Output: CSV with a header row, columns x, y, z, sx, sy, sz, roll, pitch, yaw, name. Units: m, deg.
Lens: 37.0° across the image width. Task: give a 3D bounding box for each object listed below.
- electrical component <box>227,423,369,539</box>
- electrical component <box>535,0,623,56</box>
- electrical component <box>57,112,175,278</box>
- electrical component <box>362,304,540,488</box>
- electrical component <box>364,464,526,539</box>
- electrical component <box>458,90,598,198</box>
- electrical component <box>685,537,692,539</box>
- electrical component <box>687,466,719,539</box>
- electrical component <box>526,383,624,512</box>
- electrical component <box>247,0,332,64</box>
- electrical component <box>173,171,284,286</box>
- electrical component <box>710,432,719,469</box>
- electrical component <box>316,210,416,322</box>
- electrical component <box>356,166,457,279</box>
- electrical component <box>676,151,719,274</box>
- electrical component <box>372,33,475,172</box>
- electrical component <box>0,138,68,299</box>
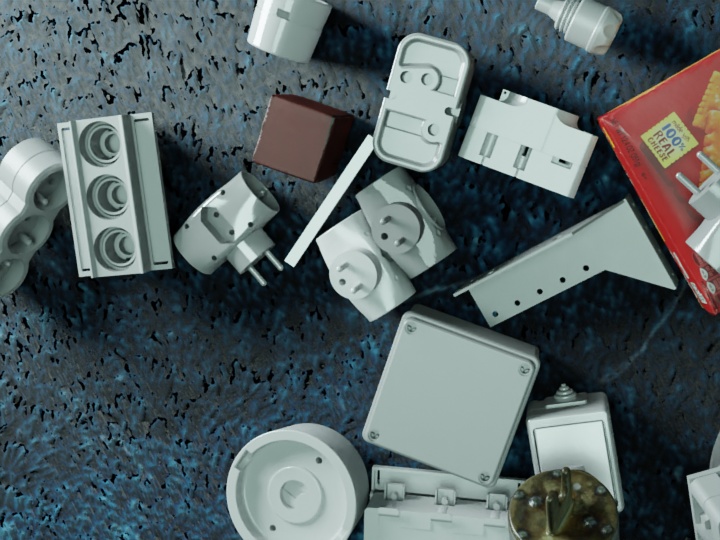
x,y,z,sx,sy,sz,roll,pitch,yaw,name
-0.045,0.174,0.859,0.108,0.060,0.108,2,95,18,electrical component
0.157,-0.183,0.783,0.061,0.035,0.035,28,102,8,electrical component
-0.188,-0.060,0.853,0.079,0.063,0.121,-5,97,12,electrical component
0.071,0.095,0.829,0.109,0.056,0.108,20,101,7,electrical component
0.066,0.201,0.842,0.121,0.063,0.078,3,99,11,electrical component
0.126,-0.096,0.794,0.089,0.050,0.055,21,102,7,electrical component
0.245,0.253,0.826,0.064,0.042,0.081,32,103,3,electrical component
0.336,0.178,0.751,0.186,0.060,0.105,-16,114,-1,electrical component
0.162,0.135,0.815,0.062,0.061,0.096,-9,96,12,electrical component
-0.055,-0.187,0.814,0.055,0.055,0.047,23,106,7,electrical component
-0.094,-0.024,0.851,0.077,0.043,0.079,-41,89,14,electrical component
0.317,0.102,0.785,0.074,0.052,0.138,20,101,8,electrical component
0.000,0.000,0.817,0.043,0.079,0.077,-33,91,19,electrical component
0.031,-0.034,0.806,0.044,0.079,0.077,-33,91,18,electrical component
0.244,-0.043,0.706,0.079,0.043,0.077,43,103,1,electrical component
0.049,-0.124,0.800,0.054,0.059,0.095,17,101,8,electrical component
-0.294,-0.050,0.882,0.074,0.052,0.138,40,104,23,electrical component
